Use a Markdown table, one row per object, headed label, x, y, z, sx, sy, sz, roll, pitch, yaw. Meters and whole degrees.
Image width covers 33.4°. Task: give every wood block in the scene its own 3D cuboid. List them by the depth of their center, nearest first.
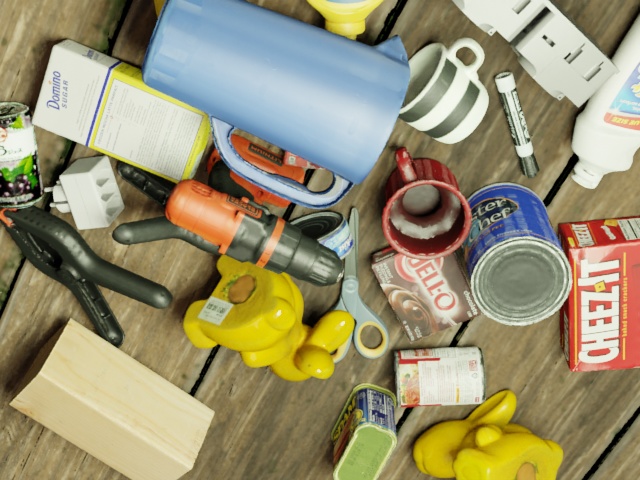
| label | x | y | z | sx | sy | sz | roll | pitch | yaw |
| --- | --- | --- | --- | --- | --- | --- | --- | --- | --- |
| wood block | -0.241 | 0.196 | 1.248 | 0.206 | 0.090 | 0.091 | 36 | 133 | -15 |

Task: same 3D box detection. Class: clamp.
| label | x | y | z | sx | sy | sz | roll | pitch | yaw |
| --- | --- | --- | --- | --- | --- | --- | --- | --- | --- |
| clamp | -0.145 | -0.019 | 1.143 | 0.171 | 0.120 | 0.039 | 19 | 135 | -12 |
| clamp | -0.262 | 0.029 | 1.181 | 0.210 | 0.036 | 0.165 | 46 | 141 | -13 |

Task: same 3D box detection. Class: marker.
| label | x | y | z | sx | sy | sz | roll | pitch | yaw |
| --- | --- | --- | --- | --- | --- | --- | --- | --- | --- |
| marker | 0.211 | -0.120 | 1.137 | 0.020 | 0.020 | 0.121 | -18 | 114 | 9 |

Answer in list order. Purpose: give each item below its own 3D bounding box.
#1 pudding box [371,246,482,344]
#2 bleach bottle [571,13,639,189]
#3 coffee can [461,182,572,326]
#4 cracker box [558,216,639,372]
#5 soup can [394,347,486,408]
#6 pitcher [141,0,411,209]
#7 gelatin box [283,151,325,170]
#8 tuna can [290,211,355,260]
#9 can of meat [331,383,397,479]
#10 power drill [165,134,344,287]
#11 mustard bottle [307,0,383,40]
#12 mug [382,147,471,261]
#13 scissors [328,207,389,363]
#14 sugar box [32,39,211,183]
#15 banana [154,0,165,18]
| label | x | y | z | sx | sy | sz | roll | pitch | yaw |
| --- | --- | --- | --- | --- | --- | --- | --- | --- | --- |
| pudding box | 0.120 | 0.050 | 1.211 | 0.090 | 0.039 | 0.113 | -23 | 113 | 11 |
| bleach bottle | 0.342 | -0.159 | 1.094 | 0.102 | 0.068 | 0.251 | 23 | 117 | -10 |
| coffee can | 0.203 | 0.012 | 1.135 | 0.103 | 0.140 | 0.103 | 0 | 116 | 1 |
| cracker box | 0.380 | 0.058 | 1.193 | 0.214 | 0.072 | 0.164 | -5 | 116 | 4 |
| soup can | 0.139 | 0.160 | 1.249 | 0.102 | 0.068 | 0.068 | -3 | 116 | 2 |
| pitcher | -0.047 | -0.147 | 1.033 | 0.242 | 0.149 | 0.145 | 21 | 144 | -8 |
| gelatin box | 0.010 | -0.111 | 1.139 | 0.089 | 0.030 | 0.073 | 10 | 115 | -5 |
| tuna can | -0.008 | 0.001 | 1.164 | 0.086 | 0.086 | 0.034 | -16 | 113 | 8 |
| can of meat | 0.053 | 0.238 | 1.279 | 0.057 | 0.084 | 0.102 | 21 | 115 | -9 |
| power drill | -0.058 | -0.033 | 1.092 | 0.184 | 0.187 | 0.057 | 27 | 112 | -10 |
| mustard bottle | 0.024 | -0.278 | 1.042 | 0.096 | 0.058 | 0.192 | -1 | 116 | -2 |
| mug | 0.106 | -0.047 | 1.140 | 0.093 | 0.081 | 0.117 | -24 | 113 | 12 |
| scissors | 0.051 | 0.062 | 1.231 | 0.096 | 0.016 | 0.202 | 15 | 116 | -8 |
| sugar box | -0.202 | -0.133 | 1.113 | 0.176 | 0.048 | 0.093 | 24 | 114 | 2 |
| banana | -0.134 | -0.258 | 1.066 | 0.069 | 0.037 | 0.198 | 10 | 116 | -3 |
